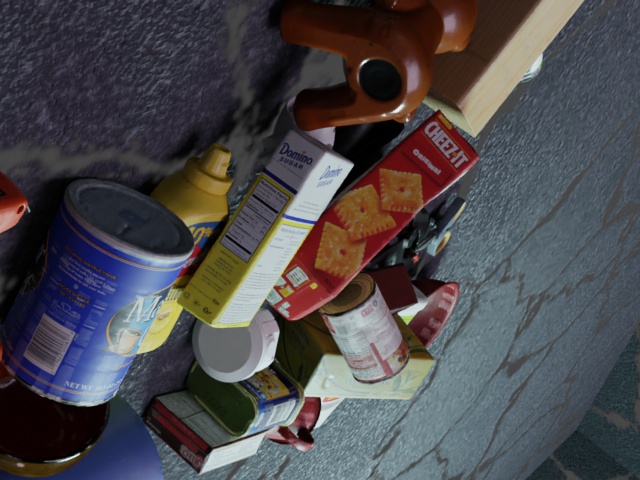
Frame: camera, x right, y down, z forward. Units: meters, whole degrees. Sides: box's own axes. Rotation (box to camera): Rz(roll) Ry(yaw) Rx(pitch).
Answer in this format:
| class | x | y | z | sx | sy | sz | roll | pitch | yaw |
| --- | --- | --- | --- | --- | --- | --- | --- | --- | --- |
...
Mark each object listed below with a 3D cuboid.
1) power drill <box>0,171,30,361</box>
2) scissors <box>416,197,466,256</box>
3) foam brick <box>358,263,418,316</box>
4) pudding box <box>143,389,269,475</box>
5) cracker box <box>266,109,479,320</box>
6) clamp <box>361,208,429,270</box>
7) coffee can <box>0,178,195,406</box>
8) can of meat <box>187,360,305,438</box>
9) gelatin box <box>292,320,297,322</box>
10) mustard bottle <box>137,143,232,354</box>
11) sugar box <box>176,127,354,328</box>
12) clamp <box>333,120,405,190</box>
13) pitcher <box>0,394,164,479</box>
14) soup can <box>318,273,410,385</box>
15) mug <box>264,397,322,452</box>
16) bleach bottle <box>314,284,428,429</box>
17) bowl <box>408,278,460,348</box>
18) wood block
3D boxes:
| class | x | y | z | sx | sy | sz | roll | pitch | yaw |
| --- | --- | --- | --- | --- | --- | --- | --- | --- | --- |
| power drill | -0.273 | 0.043 | 0.689 | 0.184 | 0.057 | 0.188 | -23 | 147 | -53 |
| scissors | 0.156 | -0.020 | 1.368 | 0.096 | 0.016 | 0.201 | -60 | 169 | 0 |
| foam brick | 0.063 | 0.063 | 1.212 | 0.078 | 0.051 | 0.053 | -11 | 164 | -45 |
| pudding box | -0.121 | 0.199 | 1.138 | 0.113 | 0.090 | 0.039 | -4 | 128 | -60 |
| cracker box | 0.041 | -0.019 | 1.067 | 0.213 | 0.072 | 0.164 | -41 | -179 | -21 |
| clamp | 0.091 | -0.004 | 1.280 | 0.164 | 0.036 | 0.210 | -55 | 162 | -17 |
| coffee can | -0.170 | 0.039 | 0.806 | 0.102 | 0.103 | 0.140 | -5 | 129 | -59 |
| can of meat | -0.081 | 0.160 | 1.142 | 0.083 | 0.102 | 0.057 | -5 | 129 | -56 |
| gelatin box | -0.005 | 0.040 | 1.193 | 0.089 | 0.030 | 0.073 | -34 | 151 | -40 |
| mustard bottle | -0.125 | 0.004 | 0.893 | 0.096 | 0.058 | 0.192 | -5 | 128 | -60 |
| sugar box | -0.045 | -0.008 | 0.912 | 0.176 | 0.048 | 0.093 | -59 | 165 | 6 |
| clamp | 0.022 | -0.080 | 1.062 | 0.171 | 0.039 | 0.120 | -46 | 158 | 8 |
| pitcher | -0.256 | 0.235 | 0.888 | 0.242 | 0.149 | 0.145 | -22 | 143 | -42 |
| soup can | 0.046 | 0.094 | 1.131 | 0.068 | 0.069 | 0.102 | -41 | 122 | -23 |
| mug | -0.050 | 0.198 | 1.238 | 0.093 | 0.117 | 0.081 | -44 | 153 | 11 |
| bleach bottle | 0.033 | 0.157 | 1.390 | 0.251 | 0.068 | 0.102 | -56 | 153 | 14 |
| bowl | 0.123 | 0.109 | 1.487 | 0.162 | 0.055 | 0.162 | -40 | 154 | -25 |
| wood block | 0.179 | -0.221 | 1.076 | 0.206 | 0.091 | 0.090 | -51 | 156 | 0 |
